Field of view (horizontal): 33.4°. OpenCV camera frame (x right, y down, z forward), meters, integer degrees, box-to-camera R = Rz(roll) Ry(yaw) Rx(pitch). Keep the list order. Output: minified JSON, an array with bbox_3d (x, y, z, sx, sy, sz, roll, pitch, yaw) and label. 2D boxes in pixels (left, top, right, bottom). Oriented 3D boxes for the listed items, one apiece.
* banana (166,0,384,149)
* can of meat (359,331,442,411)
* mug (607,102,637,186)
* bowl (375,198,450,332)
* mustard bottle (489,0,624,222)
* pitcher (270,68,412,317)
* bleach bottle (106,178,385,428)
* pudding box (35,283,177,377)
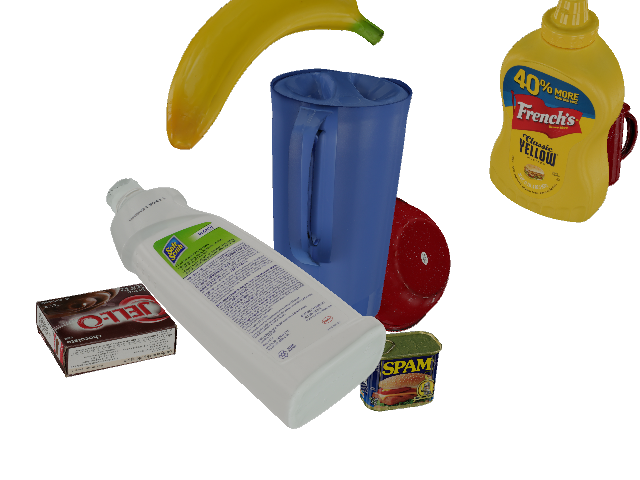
[{"bbox_3d":[-0.035,-0.126,0.675,0.197,0.069,0.037,-35,-4,-36],"label":"banana"},{"bbox_3d":[0.103,0.171,1.394,0.102,0.084,0.057,-4,25,-18],"label":"can of meat"},{"bbox_3d":[0.287,-0.105,1.134,0.117,0.081,0.093,-12,22,-25],"label":"mug"},{"bbox_3d":[0.099,0.023,1.226,0.161,0.162,0.055,0,-7,-42],"label":"bowl"},{"bbox_3d":[0.184,-0.107,0.826,0.096,0.192,0.058,30,53,29],"label":"mustard bottle"},{"bbox_3d":[0.009,-0.036,1.035,0.149,0.243,0.145,-8,26,-25],"label":"pitcher"},{"bbox_3d":[-0.072,0.029,0.823,0.102,0.068,0.251,-33,59,-30],"label":"bleach bottle"},{"bbox_3d":[-0.206,0.084,1.025,0.113,0.039,0.090,-12,30,-28],"label":"pudding box"}]
